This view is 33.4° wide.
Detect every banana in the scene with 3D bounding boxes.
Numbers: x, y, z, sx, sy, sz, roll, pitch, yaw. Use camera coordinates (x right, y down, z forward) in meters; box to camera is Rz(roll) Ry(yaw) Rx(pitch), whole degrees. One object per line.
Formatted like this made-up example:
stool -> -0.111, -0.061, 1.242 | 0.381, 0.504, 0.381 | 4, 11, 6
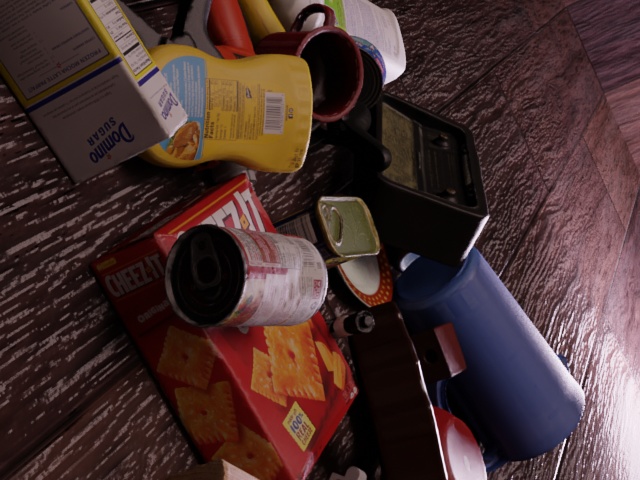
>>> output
banana -> -0.056, -0.219, 1.116 | 0.197, 0.037, 0.069 | 56, 10, -25

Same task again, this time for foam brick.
foam brick -> 0.101, 0.122, 1.092 | 0.051, 0.078, 0.053 | -6, 75, -64

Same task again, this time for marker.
marker -> 0.009, 0.077, 0.913 | 0.020, 0.121, 0.020 | 7, 76, -29

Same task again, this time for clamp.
clamp -> 0.023, -0.114, 1.104 | 0.171, 0.120, 0.039 | -67, 170, -57
clamp -> -0.133, -0.158, 0.879 | 0.164, 0.036, 0.210 | -13, 94, -32

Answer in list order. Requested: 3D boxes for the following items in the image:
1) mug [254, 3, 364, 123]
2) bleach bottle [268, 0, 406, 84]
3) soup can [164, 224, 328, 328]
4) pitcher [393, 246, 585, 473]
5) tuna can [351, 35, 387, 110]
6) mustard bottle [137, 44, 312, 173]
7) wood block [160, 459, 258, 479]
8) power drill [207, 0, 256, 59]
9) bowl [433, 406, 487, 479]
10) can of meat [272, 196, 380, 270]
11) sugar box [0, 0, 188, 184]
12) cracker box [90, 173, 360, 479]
mug -> -0.015, -0.177, 1.057 | 0.093, 0.082, 0.117 | 9, 92, -43
bleach bottle -> 0.008, -0.261, 1.238 | 0.250, 0.068, 0.102 | 19, 53, -54
soup can -> -0.048, 0.026, 0.735 | 0.102, 0.069, 0.068 | 7, 64, -57
pitcher -> 0.179, 0.130, 1.189 | 0.242, 0.145, 0.149 | 53, 19, -23
tuna can -> 0.031, -0.184, 1.190 | 0.086, 0.086, 0.033 | 57, 27, -21
mustard bottle -> -0.101, -0.104, 0.841 | 0.191, 0.058, 0.096 | 0, 98, -29
wood block -> -0.037, 0.235, 0.725 | 0.205, 0.090, 0.091 | 41, 35, -42
power drill -> -0.113, -0.226, 0.981 | 0.184, 0.057, 0.188 | 5, 66, -58
bowl -> 0.124, 0.231, 1.076 | 0.162, 0.055, 0.162 | 43, 35, -42
can of meat -> -0.006, 0.001, 0.974 | 0.102, 0.084, 0.057 | -4, 74, -63
sugar box -> -0.178, -0.135, 0.744 | 0.176, 0.093, 0.048 | 58, 28, -20
cracker box -> -0.062, 0.072, 0.827 | 0.213, 0.072, 0.164 | 62, 26, -9
